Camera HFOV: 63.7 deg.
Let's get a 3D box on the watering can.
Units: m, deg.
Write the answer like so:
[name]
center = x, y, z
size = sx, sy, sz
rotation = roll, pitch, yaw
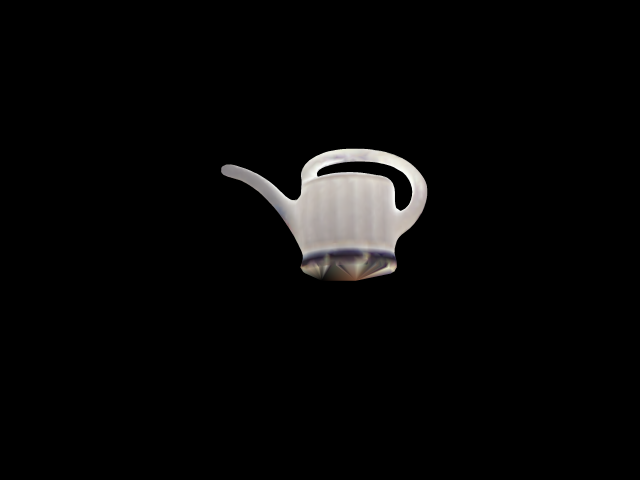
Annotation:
[watering can]
center = 0.003, -0.043, 0.850
size = 0.347, 0.227, 0.102
rotation = -2, -17, 7
